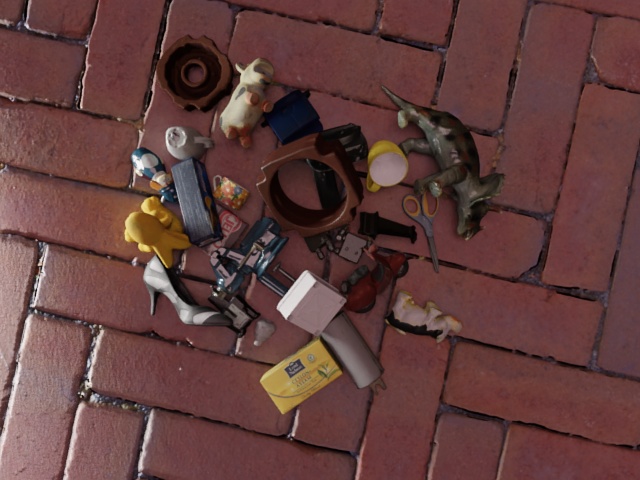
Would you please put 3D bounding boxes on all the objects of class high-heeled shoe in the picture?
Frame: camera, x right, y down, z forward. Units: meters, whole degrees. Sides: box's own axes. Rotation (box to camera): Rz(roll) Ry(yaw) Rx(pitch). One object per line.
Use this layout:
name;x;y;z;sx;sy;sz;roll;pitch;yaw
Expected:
high-heeled shoe;-0.298;0.116;1.227;0.249;0.086;0.145;7;85;18

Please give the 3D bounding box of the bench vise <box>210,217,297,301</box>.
bench vise;-0.122;0.075;1.211;0.240;0.129;0.223;36;68;-1

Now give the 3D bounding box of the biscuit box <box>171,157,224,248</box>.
biscuit box;-0.281;-0.088;1.232;0.063;0.059;0.202;-21;73;11

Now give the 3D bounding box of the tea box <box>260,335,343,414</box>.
tea box;-0.041;0.309;1.241;0.169;0.068;0.098;-37;89;3

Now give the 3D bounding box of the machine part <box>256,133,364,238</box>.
machine part;-0.019;-0.119;1.180;0.202;0.087;0.200;-20;118;21

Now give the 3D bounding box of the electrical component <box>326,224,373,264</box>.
electrical component;0.076;0.011;1.255;0.102;0.045;0.078;30;89;2

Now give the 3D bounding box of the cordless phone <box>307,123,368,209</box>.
cordless phone;0.047;-0.168;1.249;0.147;0.089;0.184;-18;108;-17

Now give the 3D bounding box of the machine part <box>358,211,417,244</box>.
machine part;0.157;-0.026;1.241;0.139;0.084;0.039;14;132;-3

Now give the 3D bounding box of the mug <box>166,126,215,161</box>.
mug;-0.304;-0.223;1.239;0.110;0.107;0.080;5;91;4

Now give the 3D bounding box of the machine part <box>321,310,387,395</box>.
machine part;0.070;0.251;1.236;0.079;0.079;0.243;-35;89;1

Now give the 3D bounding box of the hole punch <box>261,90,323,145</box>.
hole punch;-0.064;-0.281;1.244;0.142;0.092;0.116;-35;85;5

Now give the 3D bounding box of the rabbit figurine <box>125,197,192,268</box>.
rabbit figurine;-0.375;-0.012;1.206;0.162;0.173;0.122;44;87;6

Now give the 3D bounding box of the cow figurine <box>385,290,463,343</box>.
cow figurine;0.239;0.189;1.236;0.167;0.068;0.098;26;96;5

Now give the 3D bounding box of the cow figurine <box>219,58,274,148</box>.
cow figurine;-0.166;-0.326;1.241;0.127;0.085;0.194;46;110;42

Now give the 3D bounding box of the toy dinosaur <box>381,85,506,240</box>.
toy dinosaur;0.290;-0.204;1.222;0.192;0.131;0.405;-14;77;-16

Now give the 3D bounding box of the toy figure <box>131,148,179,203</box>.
toy figure;-0.381;-0.150;1.254;0.064;0.057;0.154;-43;76;0

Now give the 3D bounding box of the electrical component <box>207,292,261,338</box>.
electrical component;-0.207;0.166;1.259;0.119;0.048;0.075;36;90;3

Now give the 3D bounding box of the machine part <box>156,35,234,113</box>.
machine part;-0.292;-0.389;1.267;0.179;0.056;0.179;0;89;3

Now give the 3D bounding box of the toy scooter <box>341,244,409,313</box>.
toy scooter;0.112;0.078;1.213;0.184;0.135;0.075;-41;46;-2

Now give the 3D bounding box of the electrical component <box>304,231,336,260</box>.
electrical component;-0.003;-0.004;1.253;0.063;0.021;0.094;-38;67;26
